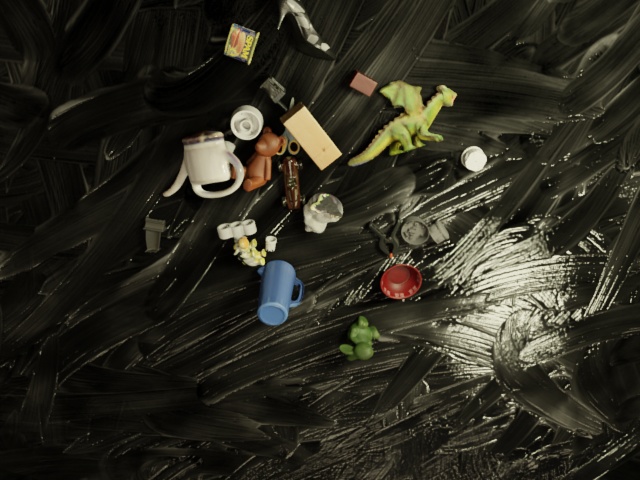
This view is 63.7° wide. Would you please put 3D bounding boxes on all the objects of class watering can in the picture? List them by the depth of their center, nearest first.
[{"bbox_3d":[-0.410,-0.247,1.723,0.347,0.105,0.222,-3,103,25],"label":"watering can"}]

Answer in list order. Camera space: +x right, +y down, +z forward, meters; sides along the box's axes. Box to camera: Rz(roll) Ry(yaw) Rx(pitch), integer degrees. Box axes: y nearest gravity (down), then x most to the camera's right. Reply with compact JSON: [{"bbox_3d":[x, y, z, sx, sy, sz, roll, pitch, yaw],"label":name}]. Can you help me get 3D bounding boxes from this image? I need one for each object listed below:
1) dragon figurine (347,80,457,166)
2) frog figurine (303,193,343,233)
[{"bbox_3d":[0.265,-0.406,1.719,0.410,0.123,0.241,-15,99,2],"label":"dragon figurine"},{"bbox_3d":[0.006,-0.093,1.856,0.137,0.125,0.156,-1,156,-17],"label":"frog figurine"}]
